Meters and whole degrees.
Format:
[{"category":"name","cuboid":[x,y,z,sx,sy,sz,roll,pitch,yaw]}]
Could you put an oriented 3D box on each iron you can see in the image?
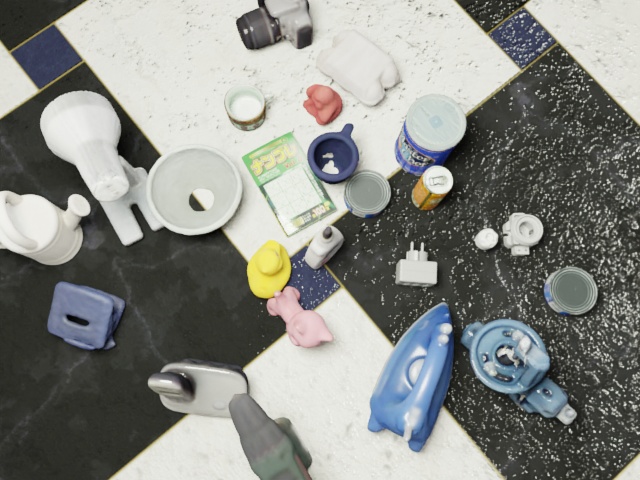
[{"category":"iron","cuboid":[0.173,0.215,0.946,0.118,0.141,0.258,23,78,3]}]

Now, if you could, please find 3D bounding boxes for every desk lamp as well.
[{"category":"desk lamp","cuboid":[-0.353,-0.118,0.960,0.118,0.213,0.203,-30,81,-8]}]

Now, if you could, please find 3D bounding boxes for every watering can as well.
[{"category":"watering can","cuboid":[-0.471,-0.028,0.947,0.173,0.194,0.101,-42,82,-9]}]

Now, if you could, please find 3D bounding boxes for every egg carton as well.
[{"category":"egg carton","cuboid":[0.073,-0.329,1.093,0.150,0.069,0.107,38,79,6]}]

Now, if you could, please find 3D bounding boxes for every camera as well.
[{"category":"camera","cuboid":[-0.095,-0.435,1.093,0.137,0.101,0.143,-24,80,-7]}]

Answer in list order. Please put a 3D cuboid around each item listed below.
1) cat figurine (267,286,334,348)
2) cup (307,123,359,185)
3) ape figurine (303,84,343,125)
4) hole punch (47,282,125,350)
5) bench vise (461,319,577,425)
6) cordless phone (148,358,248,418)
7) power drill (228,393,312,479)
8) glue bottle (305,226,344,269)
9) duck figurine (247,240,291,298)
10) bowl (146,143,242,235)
[{"category":"cat figurine","cuboid":[-0.036,0.134,0.967,0.067,0.118,0.128,-39,82,-9]},{"category":"cup","cuboid":[0.027,-0.150,1.041,0.091,0.095,0.118,26,78,4]},{"category":"ape figurine","cuboid":[0.006,-0.259,1.064,0.076,0.092,0.078,-1,78,-2]},{"category":"hole punch","cuboid":[-0.397,0.130,0.969,0.108,0.091,0.101,17,78,2]},{"category":"bench vise","cuboid":[0.339,0.202,0.915,0.207,0.220,0.121,27,79,4]},{"category":"cordless phone","cuboid":[-0.191,0.237,0.906,0.147,0.185,0.094,4,78,-1]},{"category":"power drill","cuboid":[-0.064,0.333,0.878,0.076,0.208,0.229,-32,81,-8]},{"category":"glue bottle","cuboid":[0.009,0.003,0.968,0.037,0.173,0.078,40,80,7]},{"category":"duck figurine","cuboid":[-0.090,0.048,1.000,0.077,0.086,0.104,13,78,1]},{"category":"bowl","cuboid":[-0.221,-0.083,1.028,0.167,0.075,0.167,0,78,-2]}]
